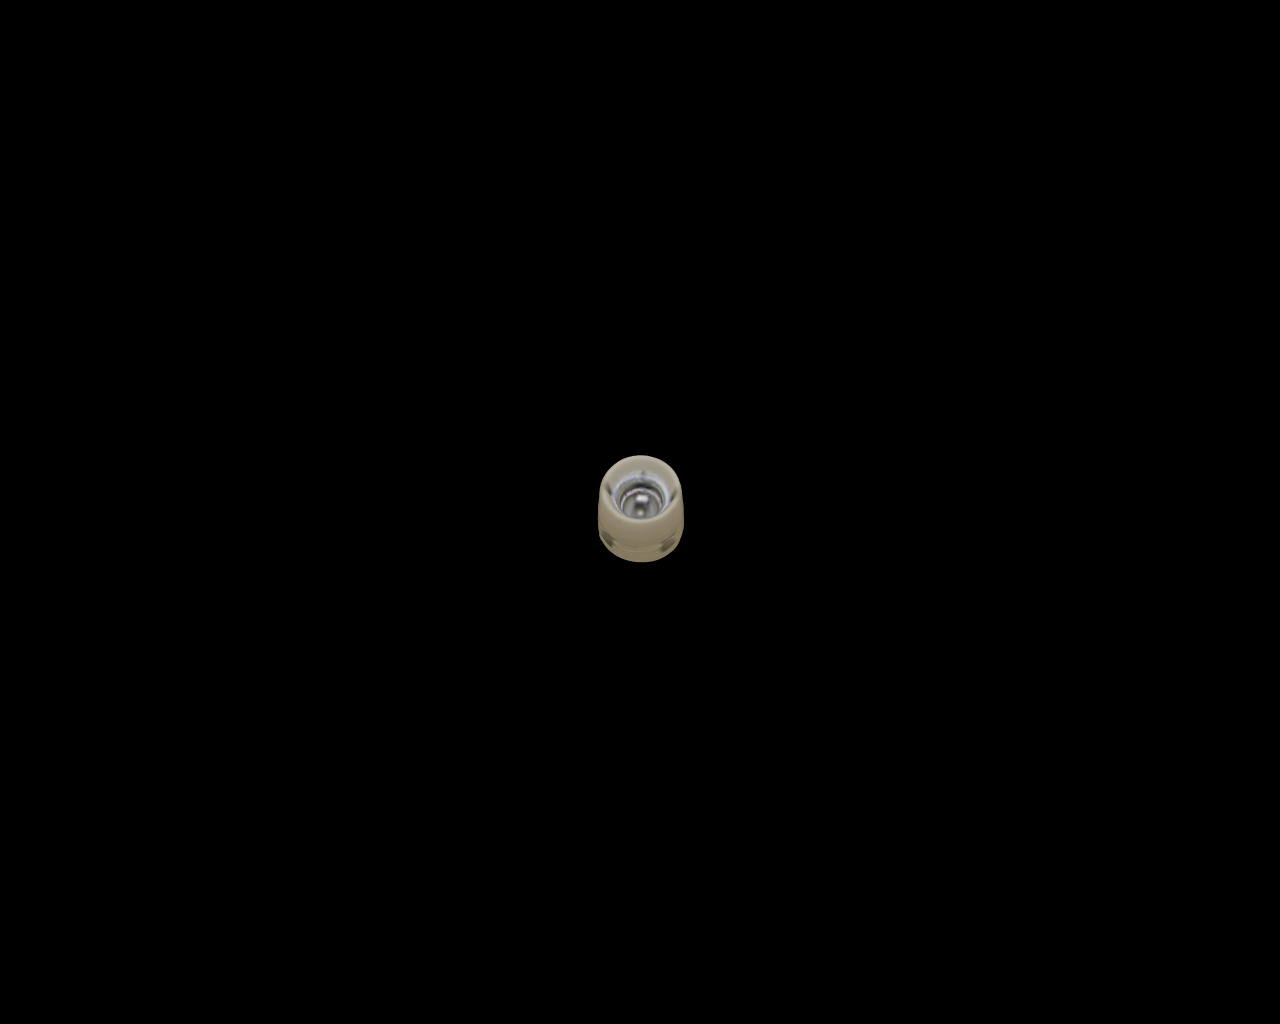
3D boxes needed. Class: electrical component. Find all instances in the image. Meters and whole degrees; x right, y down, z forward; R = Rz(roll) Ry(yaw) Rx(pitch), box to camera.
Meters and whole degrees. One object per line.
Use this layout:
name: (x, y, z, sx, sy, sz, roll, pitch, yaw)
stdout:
electrical component: (0.001, -0.003, 0.650, 0.055, 0.055, 0.047, 0, -30, 0)
